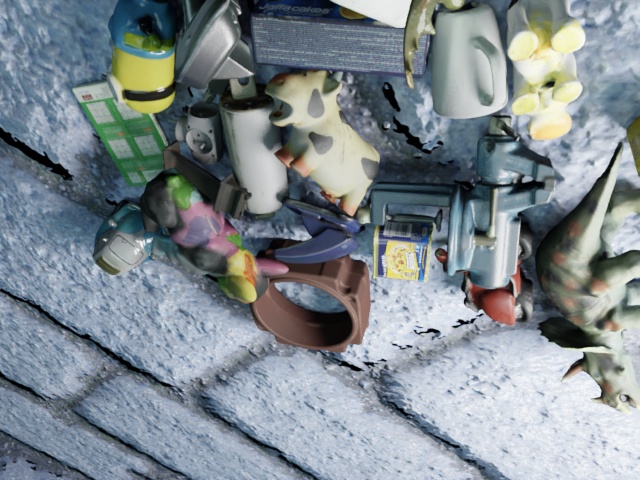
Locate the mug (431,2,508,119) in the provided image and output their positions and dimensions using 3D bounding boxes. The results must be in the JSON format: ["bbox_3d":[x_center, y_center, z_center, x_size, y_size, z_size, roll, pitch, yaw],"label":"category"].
[{"bbox_3d":[0.159,-0.189,0.568,0.081,0.110,0.107,-16,119,0],"label":"mug"}]

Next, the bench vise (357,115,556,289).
[{"bbox_3d":[0.164,-0.048,0.683,0.241,0.129,0.223,4,121,18],"label":"bench vise"}]

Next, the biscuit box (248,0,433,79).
[{"bbox_3d":[0.023,-0.231,0.606,0.203,0.059,0.062,9,136,11],"label":"biscuit box"}]

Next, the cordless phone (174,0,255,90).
[{"bbox_3d":[-0.129,-0.269,0.568,0.089,0.147,0.184,-9,127,-6],"label":"cordless phone"}]

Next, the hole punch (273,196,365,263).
[{"bbox_3d":[-0.002,-0.002,0.777,0.116,0.092,0.142,14,174,14],"label":"hole punch"}]

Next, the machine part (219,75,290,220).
[{"bbox_3d":[-0.087,-0.122,0.739,0.079,0.079,0.242,7,134,13],"label":"machine part"}]

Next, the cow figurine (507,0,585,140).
[{"bbox_3d":[0.231,-0.184,0.566,0.068,0.098,0.167,-8,148,19],"label":"cow figurine"}]

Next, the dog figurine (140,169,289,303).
[{"bbox_3d":[-0.155,0.003,0.810,0.219,0.108,0.191,29,140,26],"label":"dog figurine"}]

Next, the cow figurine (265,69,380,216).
[{"bbox_3d":[0.007,-0.134,0.675,0.194,0.127,0.086,40,176,-37],"label":"cow figurine"}]

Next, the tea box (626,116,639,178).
[{"bbox_3d":[0.430,-0.082,0.576,0.170,0.098,0.068,24,135,-2],"label":"tea box"}]

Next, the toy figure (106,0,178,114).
[{"bbox_3d":[-0.218,-0.238,0.672,0.089,0.082,0.180,27,133,-4],"label":"toy figure"}]

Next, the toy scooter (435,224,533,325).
[{"bbox_3d":[0.242,0.052,0.790,0.135,0.075,0.183,-2,128,22],"label":"toy scooter"}]

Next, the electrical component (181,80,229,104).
[{"bbox_3d":[-0.144,-0.223,0.701,0.063,0.021,0.094,35,135,-13],"label":"electrical component"}]

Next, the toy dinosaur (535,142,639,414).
[{"bbox_3d":[0.363,0.053,0.725,0.192,0.131,0.404,-17,119,32],"label":"toy dinosaur"}]

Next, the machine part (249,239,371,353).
[{"bbox_3d":[-0.018,0.101,0.923,0.201,0.087,0.201,6,133,15],"label":"machine part"}]

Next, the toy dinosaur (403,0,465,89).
[{"bbox_3d":[0.197,-0.320,0.370,0.198,0.105,0.471,37,113,-28],"label":"toy dinosaur"}]

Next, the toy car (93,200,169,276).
[{"bbox_3d":[-0.348,0.009,0.942,0.162,0.103,0.109,-28,117,35],"label":"toy car"}]

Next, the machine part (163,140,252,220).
[{"bbox_3d":[-0.159,-0.083,0.753,0.139,0.039,0.084,37,153,1],"label":"machine part"}]
